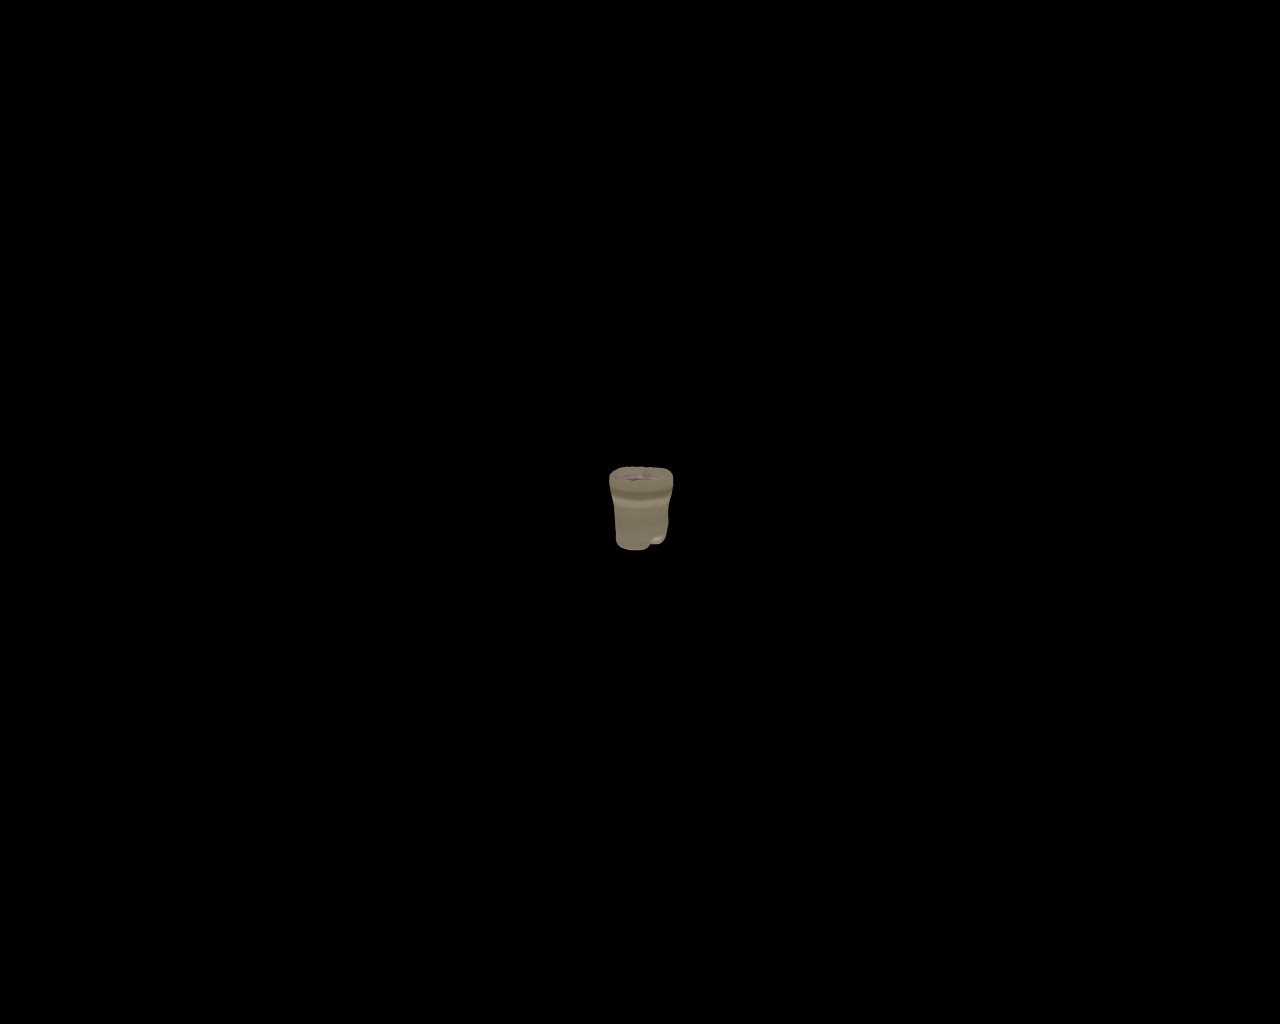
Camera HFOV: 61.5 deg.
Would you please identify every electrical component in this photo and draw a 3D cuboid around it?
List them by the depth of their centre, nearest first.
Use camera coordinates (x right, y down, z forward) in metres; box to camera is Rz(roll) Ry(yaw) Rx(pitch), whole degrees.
[{"bbox_3d":[0.001,-0.003,0.650,0.040,0.046,0.040,0,16,0],"label":"electrical component"}]
